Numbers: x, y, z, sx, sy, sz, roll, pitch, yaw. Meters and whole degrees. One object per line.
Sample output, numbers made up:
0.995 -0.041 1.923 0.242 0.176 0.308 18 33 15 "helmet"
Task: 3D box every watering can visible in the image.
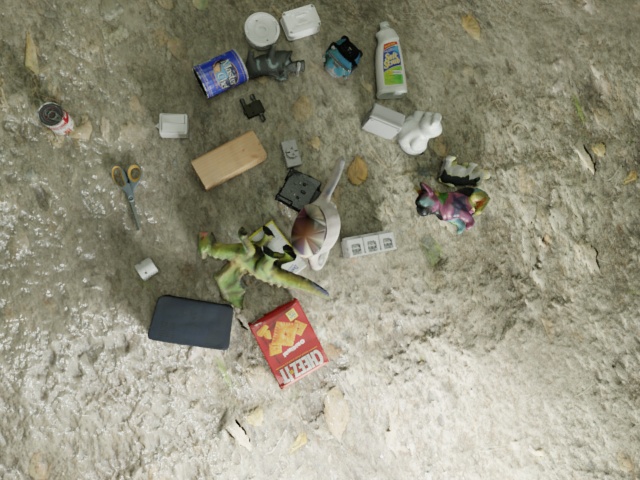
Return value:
0.005 -0.076 1.507 0.104 0.225 0.346 11 98 18 "watering can"

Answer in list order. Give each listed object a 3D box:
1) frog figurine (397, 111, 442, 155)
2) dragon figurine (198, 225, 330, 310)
0.315 -0.344 1.629 0.122 0.159 0.138 14 83 -8 "frog figurine"
-0.193 0.102 1.507 0.410 0.124 0.240 43 111 0 "dragon figurine"
